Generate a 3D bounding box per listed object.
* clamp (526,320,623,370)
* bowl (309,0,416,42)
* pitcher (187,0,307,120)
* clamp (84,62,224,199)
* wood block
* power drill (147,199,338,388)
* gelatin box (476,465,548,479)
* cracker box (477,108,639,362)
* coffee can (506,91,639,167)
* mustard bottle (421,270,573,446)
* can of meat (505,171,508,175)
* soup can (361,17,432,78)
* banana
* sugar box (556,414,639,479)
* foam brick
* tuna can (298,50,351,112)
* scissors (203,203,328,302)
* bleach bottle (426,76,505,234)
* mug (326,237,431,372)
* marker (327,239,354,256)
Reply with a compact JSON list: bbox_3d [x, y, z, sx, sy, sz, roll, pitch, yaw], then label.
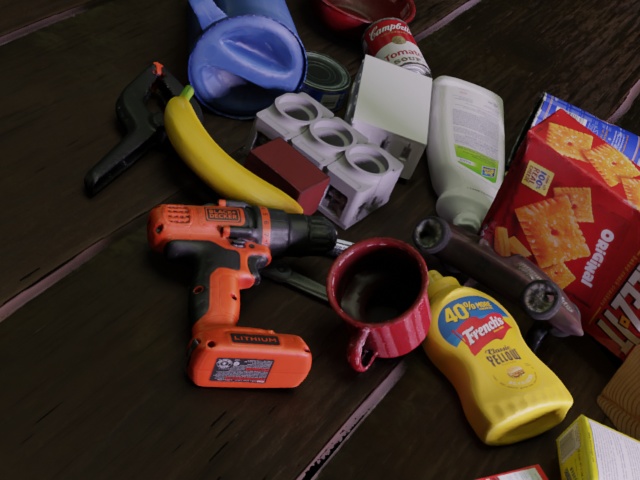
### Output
[{"bbox_3d":[0.261,0.069,1.131,0.120,0.039,0.171,14,38,-19],"label":"clamp"},{"bbox_3d":[0.046,-0.318,1.455,0.162,0.055,0.162,14,39,-12],"label":"bowl"},{"bbox_3d":[-0.102,-0.268,1.256,0.144,0.149,0.243,4,39,-16],"label":"pitcher"},{"bbox_3d":[-0.157,-0.108,1.123,0.164,0.036,0.210,12,43,-16],"label":"clamp"},{"bbox_3d":[0.393,0.149,1.062,0.205,0.090,0.091,-7,47,-32],"label":"wood block"},{"bbox_3d":[-0.060,0.044,0.965,0.184,0.057,0.187,2,46,-17],"label":"power drill"},{"bbox_3d":[0.165,0.233,0.896,0.089,0.030,0.073,-5,48,-32],"label":"gelatin box"},{"bbox_3d":[0.273,0.000,1.056,0.214,0.164,0.072,42,50,20],"label":"cracker box"},{"bbox_3d":[0.315,-0.106,1.308,0.140,0.103,0.102,26,38,3],"label":"coffee can"},{"bbox_3d":[0.150,0.102,1.018,0.096,0.058,0.192,-12,49,-24],"label":"mustard bottle"},{"bbox_3d":[0.257,-0.040,1.198,0.084,0.057,0.102,-14,44,21],"label":"can of meat"},{"bbox_3d":[0.098,-0.229,1.368,0.068,0.069,0.102,4,43,-23],"label":"soup can"},{"bbox_3d":[-0.099,-0.083,1.070,0.069,0.037,0.198,-31,70,-29],"label":"banana"},{"bbox_3d":[0.296,0.229,0.937,0.176,0.048,0.093,28,32,-11],"label":"sugar box"},{"bbox_3d":[-0.038,-0.061,1.115,0.078,0.053,0.051,41,42,19],"label":"foam brick"},{"bbox_3d":[-0.006,-0.194,1.302,0.086,0.034,0.086,14,39,-12],"label":"tuna can"},{"bbox_3d":[-0.045,0.016,1.050,0.201,0.016,0.096,14,45,-11],"label":"scissors"},{"bbox_3d":[0.165,-0.091,1.249,0.102,0.068,0.250,18,41,-6],"label":"bleach bottle"},{"bbox_3d":[0.054,0.067,0.977,0.093,0.081,0.117,13,63,20],"label":"mug"},{"bbox_3d":[-0.007,0.001,1.086,0.121,0.020,0.020,15,39,-11],"label":"marker"}]
